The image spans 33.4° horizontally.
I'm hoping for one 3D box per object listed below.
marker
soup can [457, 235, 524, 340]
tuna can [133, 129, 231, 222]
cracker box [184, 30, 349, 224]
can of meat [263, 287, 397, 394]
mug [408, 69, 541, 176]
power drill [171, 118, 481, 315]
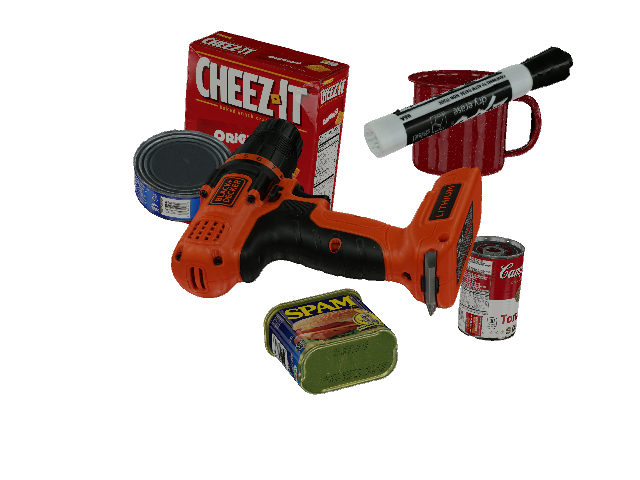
[{"bbox_3d":[0.079,-0.073,0.552,0.121,0.020,0.020,-24,7,-16],"label":"marker"},{"bbox_3d":[0.191,0.054,1.201,0.068,0.102,0.068,2,19,-1],"label":"soup can"},{"bbox_3d":[-0.118,-0.056,0.921,0.086,0.086,0.034,4,-45,-4],"label":"tuna can"},{"bbox_3d":[-0.066,-0.101,1.159,0.164,0.214,0.072,19,30,22],"label":"cracker box"},{"bbox_3d":[0.010,0.093,0.981,0.102,0.057,0.084,-12,27,-20],"label":"can of meat"},{"bbox_3d":[0.134,-0.102,0.935,0.117,0.081,0.093,4,17,12],"label":"mug"},{"bbox_3d":[0.011,-0.021,0.726,0.188,0.057,0.184,5,40,17],"label":"power drill"}]
